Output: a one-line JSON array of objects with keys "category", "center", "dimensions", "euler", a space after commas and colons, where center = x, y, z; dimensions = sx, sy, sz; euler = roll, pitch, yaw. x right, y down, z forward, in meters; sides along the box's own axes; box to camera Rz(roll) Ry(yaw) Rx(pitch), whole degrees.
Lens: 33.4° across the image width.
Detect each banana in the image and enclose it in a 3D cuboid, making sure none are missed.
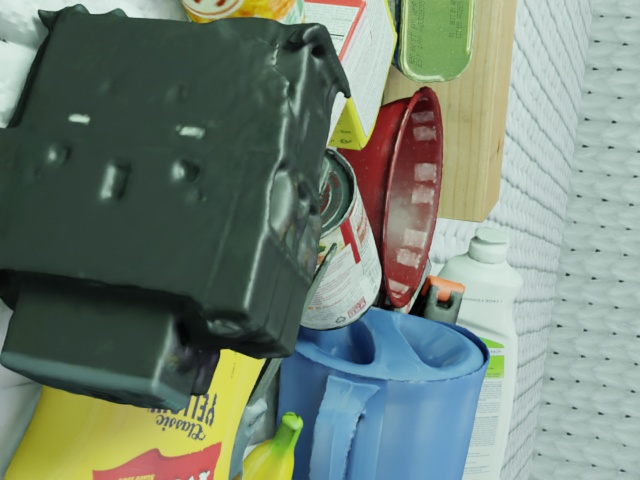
[{"category": "banana", "center": [-0.057, 0.188, 0.572], "dimensions": [0.069, 0.037, 0.197], "euler": [83, 26, -65]}]

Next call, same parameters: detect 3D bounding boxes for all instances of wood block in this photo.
[{"category": "wood block", "center": [0.105, -0.128, 0.868], "dimensions": [0.090, 0.090, 0.206], "euler": [-40, 134, -66]}]

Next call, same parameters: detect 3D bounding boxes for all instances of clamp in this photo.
[{"category": "clamp", "center": [0.065, 0.125, 0.812], "dimensions": [0.164, 0.036, 0.210], "euler": [-81, -173, -57]}]

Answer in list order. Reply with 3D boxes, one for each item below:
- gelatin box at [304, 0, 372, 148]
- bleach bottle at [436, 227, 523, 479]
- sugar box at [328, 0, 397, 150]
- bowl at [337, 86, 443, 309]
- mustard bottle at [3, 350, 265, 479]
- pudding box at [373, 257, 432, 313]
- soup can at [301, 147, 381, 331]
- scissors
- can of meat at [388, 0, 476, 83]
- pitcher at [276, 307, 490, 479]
[{"category": "gelatin box", "center": [-0.022, -0.081, 0.515], "dimensions": [0.030, 0.073, 0.089], "euler": [77, 27, -50]}, {"category": "bleach bottle", "center": [0.127, 0.108, 0.905], "dimensions": [0.068, 0.102, 0.251], "euler": [-117, -147, -60]}, {"category": "sugar box", "center": [0.001, -0.136, 0.613], "dimensions": [0.176, 0.048, 0.093], "euler": [60, 40, -58]}, {"category": "bowl", "center": [0.045, -0.033, 0.775], "dimensions": [0.162, 0.055, 0.162], "euler": [8, 90, -72]}, {"category": "mustard bottle", "center": [-0.078, 0.096, 0.425], "dimensions": [0.096, 0.058, 0.191], "euler": [25, 74, -46]}, {"category": "pudding box", "center": [0.061, 0.037, 0.884], "dimensions": [0.113, 0.039, 0.090], "euler": [66, 36, -63]}, {"category": "soup can", "center": [-0.004, 0.001, 0.617], "dimensions": [0.102, 0.069, 0.068], "euler": [70, 33, -56]}, {"category": "scissors", "center": [-0.048, 0.095, 0.496], "dimensions": [0.096, 0.016, 0.202], "euler": [-36, 154, -52]}, {"category": "can of meat", "center": [0.069, -0.165, 0.733], "dimensions": [0.084, 0.057, 0.102], "euler": [-118, -154, -64]}, {"category": "pitcher", "center": [0.025, 0.174, 0.694], "dimensions": [0.149, 0.145, 0.243], "euler": [-2, 107, -28]}]
